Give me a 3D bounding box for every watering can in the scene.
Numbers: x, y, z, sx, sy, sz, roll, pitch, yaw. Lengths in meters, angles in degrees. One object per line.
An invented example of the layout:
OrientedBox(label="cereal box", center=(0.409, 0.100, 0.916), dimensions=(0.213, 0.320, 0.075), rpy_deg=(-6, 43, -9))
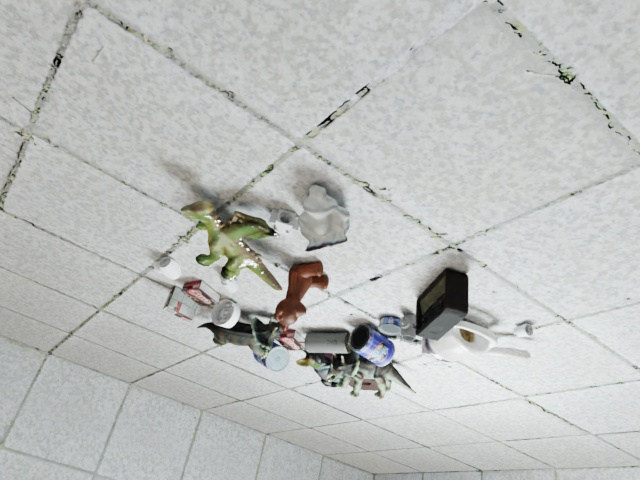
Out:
OrientedBox(label="watering can", center=(0.495, 0.346, 1.687), dimensions=(0.345, 0.106, 0.220), rpy_deg=(27, 145, -18))

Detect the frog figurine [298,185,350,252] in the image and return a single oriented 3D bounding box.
OrientedBox(label="frog figurine", center=(0.004, -0.065, 1.285), dimensions=(0.137, 0.124, 0.158), rpy_deg=(-5, 106, 38))

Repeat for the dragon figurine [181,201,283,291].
OrientedBox(label="dragon figurine", center=(-0.208, 0.014, 1.418), dimensions=(0.406, 0.125, 0.239), rpy_deg=(31, 144, -25))
